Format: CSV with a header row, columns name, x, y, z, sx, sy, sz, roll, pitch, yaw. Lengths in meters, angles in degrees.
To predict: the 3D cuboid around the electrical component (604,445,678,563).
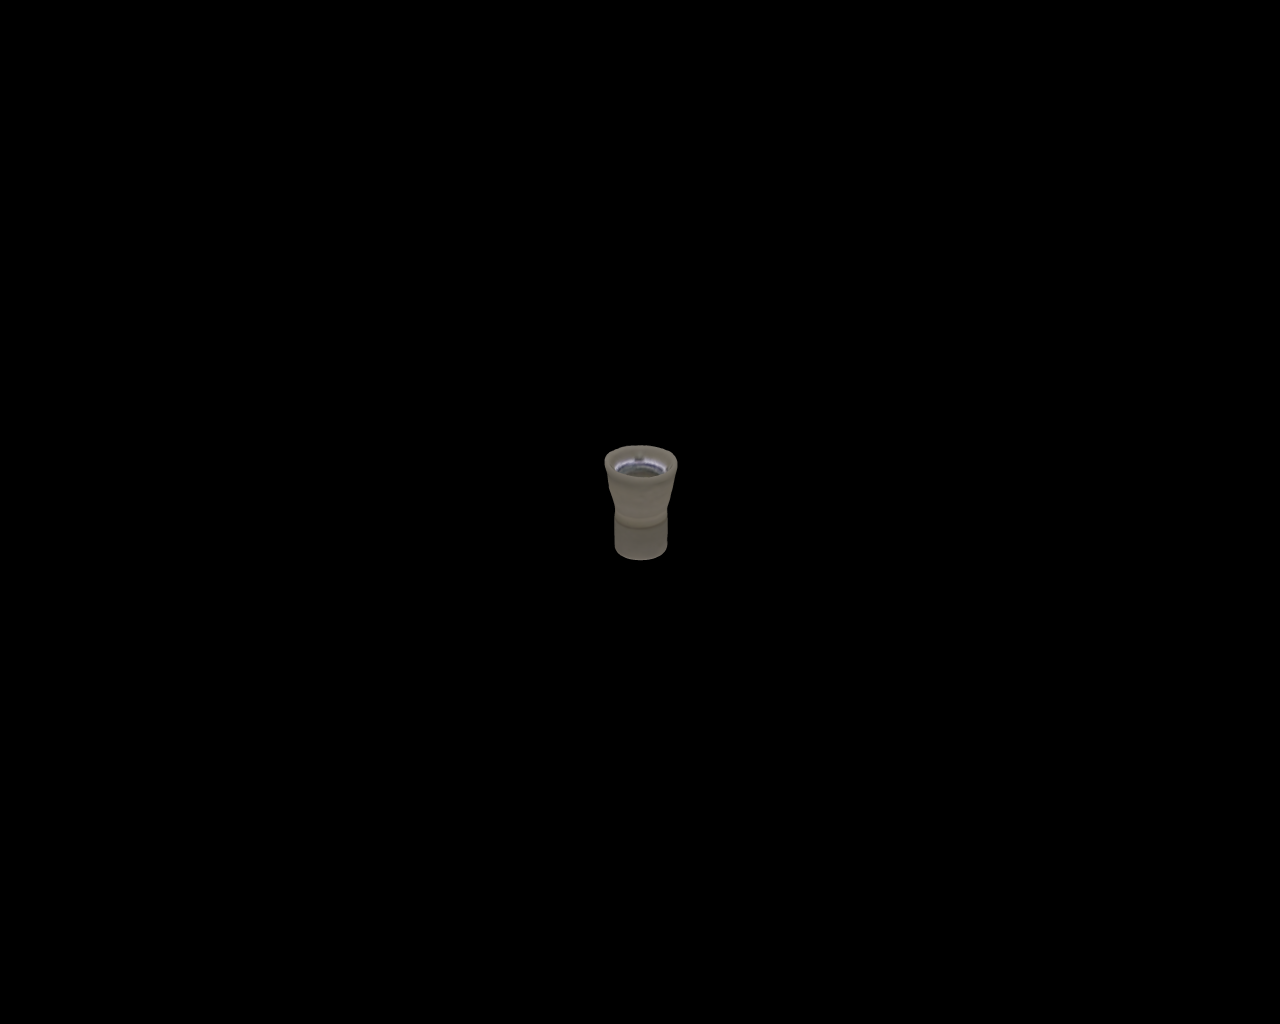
name,x,y,z,sx,sy,sz,roll,pitch,yaw
electrical component,0.001,-0.003,0.650,0.044,0.065,0.044,0,29,0
